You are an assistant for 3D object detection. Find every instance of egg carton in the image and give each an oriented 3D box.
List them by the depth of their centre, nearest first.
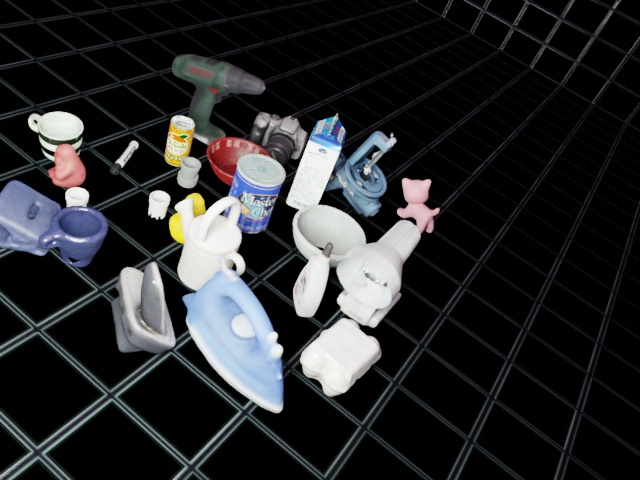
[{"bbox_3d":[0.039,0.208,1.033,0.107,0.069,0.151,39,41,17],"label":"egg carton"}]

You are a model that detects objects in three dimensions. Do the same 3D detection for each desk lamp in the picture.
[{"bbox_3d":[0.110,0.068,1.113,0.117,0.213,0.204,36,40,13],"label":"desk lamp"}]

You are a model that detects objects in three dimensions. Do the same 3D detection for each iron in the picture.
[{"bbox_3d":[-0.120,0.151,0.958,0.119,0.141,0.257,-19,56,-40],"label":"iron"}]

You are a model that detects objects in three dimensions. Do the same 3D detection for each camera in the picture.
[{"bbox_3d":[-0.110,-0.253,1.444,0.143,0.101,0.137,23,39,-3],"label":"camera"}]

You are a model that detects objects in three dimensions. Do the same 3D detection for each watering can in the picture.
[{"bbox_3d":[-0.201,-0.006,1.049,0.173,0.194,0.101,26,39,2],"label":"watering can"}]

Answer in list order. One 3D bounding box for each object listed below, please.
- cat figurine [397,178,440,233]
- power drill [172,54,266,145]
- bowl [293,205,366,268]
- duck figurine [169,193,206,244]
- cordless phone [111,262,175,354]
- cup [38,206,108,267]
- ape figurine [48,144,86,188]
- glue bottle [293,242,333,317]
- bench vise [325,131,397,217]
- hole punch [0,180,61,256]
[{"bbox_3d":[0.252,-0.096,1.444,0.067,0.117,0.127,-13,52,-37],"label":"cat figurine"},{"bbox_3d":[-0.254,-0.339,1.380,0.229,0.208,0.076,27,39,3],"label":"power drill"},{"bbox_3d":[0.011,0.004,1.241,0.168,0.074,0.167,15,40,-12],"label":"bowl"},{"bbox_3d":[-0.259,-0.050,1.153,0.077,0.086,0.104,15,40,-12],"label":"duck figurine"},{"bbox_3d":[-0.275,0.082,0.920,0.094,0.185,0.147,-5,48,-31],"label":"cordless phone"},{"bbox_3d":[-0.430,0.007,0.995,0.091,0.095,0.118,40,42,18],"label":"cup"},{"bbox_3d":[-0.504,-0.152,1.135,0.076,0.092,0.078,17,40,-10],"label":"ape figurine"},{"bbox_3d":[-0.008,0.066,1.085,0.037,0.173,0.078,5,43,-22],"label":"glue bottle"},{"bbox_3d":[0.084,-0.183,1.373,0.207,0.219,0.122,28,39,4],"label":"bench vise"},{"bbox_3d":[-0.512,-0.041,1.008,0.101,0.091,0.108,13,41,-14],"label":"hole punch"}]
